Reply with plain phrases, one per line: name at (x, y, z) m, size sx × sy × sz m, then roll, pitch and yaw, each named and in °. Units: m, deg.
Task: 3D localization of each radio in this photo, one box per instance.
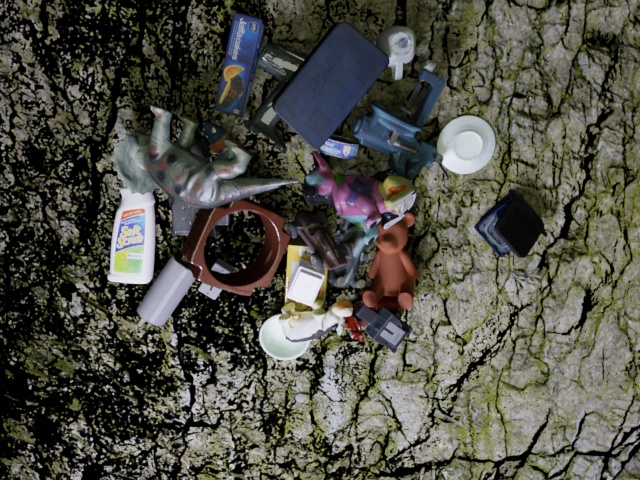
radio at (0.015, -0.306, 1.063) m, size 0.131 × 0.073 × 0.229 m, roll 37°, pitch 98°, yaw -19°

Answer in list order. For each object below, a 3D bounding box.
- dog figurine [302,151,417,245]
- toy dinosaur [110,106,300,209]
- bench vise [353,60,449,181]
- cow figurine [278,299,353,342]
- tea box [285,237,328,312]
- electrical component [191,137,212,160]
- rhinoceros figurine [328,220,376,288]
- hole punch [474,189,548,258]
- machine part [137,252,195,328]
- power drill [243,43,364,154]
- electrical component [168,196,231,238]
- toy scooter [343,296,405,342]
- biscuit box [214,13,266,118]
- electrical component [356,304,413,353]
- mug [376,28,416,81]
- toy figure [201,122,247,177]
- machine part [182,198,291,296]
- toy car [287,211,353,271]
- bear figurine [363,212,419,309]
dog figurine at (0.072, -0.113, 1.148) m, size 0.191 × 0.108 × 0.219 m, roll -39°, pitch 70°, yaw -12°
toy dinosaur at (-0.256, -0.136, 1.081) m, size 0.405 × 0.131 × 0.192 m, roll 30°, pitch 105°, yaw 13°
bench vise at (0.196, -0.250, 1.127) m, size 0.223 × 0.129 × 0.240 m, roll 23°, pitch 110°, yaw -10°
cow figurine at (-0.003, 0.188, 1.218) m, size 0.167 × 0.068 × 0.098 m, roll -8°, pitch 117°, yaw 7°
tea box at (-0.031, 0.083, 1.255) m, size 0.098 × 0.068 × 0.169 m, roll 6°, pitch 109°, yaw -2°
electrical component at (-0.268, -0.186, 1.178) m, size 0.063 × 0.021 × 0.094 m, roll -24°, pitch 100°, yaw 50°
rhinoceros figurine at (0.072, 0.019, 1.215) m, size 0.073 × 0.112 × 0.190 m, roll 10°, pitch 99°, yaw -20°
hole punch at (0.431, -0.029, 1.222) m, size 0.142 × 0.092 × 0.116 m, roll 45°, pitch 73°, yaw -10°
machine part at (-0.353, 0.114, 1.260) m, size 0.079 × 0.079 × 0.243 m, roll 34°, pitch 102°, yaw -10°
power drill at (-0.051, -0.287, 1.134) m, size 0.232 × 0.086 × 0.207 m, roll 31°, pitch 109°, yaw -10°
electrical component at (-0.270, -0.065, 1.215) m, size 0.134 × 0.058 × 0.114 m, roll -1°, pitch 110°, yaw 1°
toy scooter at (0.116, 0.184, 1.253) m, size 0.184 × 0.135 × 0.075 m, roll -15°, pitch 105°, yaw 3°
biscuit box at (-0.167, -0.362, 1.119) m, size 0.063 × 0.059 × 0.202 m, roll 14°, pitch 107°, yaw -5°
electrical component at (0.138, 0.186, 1.178) m, size 0.119 × 0.048 × 0.075 m, roll 41°, pitch 88°, yaw -28°
mug at (0.156, -0.381, 1.089) m, size 0.081 × 0.107 × 0.109 m, roll 4°, pitch 105°, yaw 0°
toy figure at (-0.209, -0.189, 1.174) m, size 0.064 × 0.058 × 0.154 m, roll -12°, pitch 111°, yaw 26°
machine part at (-0.183, 0.007, 1.181) m, size 0.201 × 0.087 × 0.201 m, roll 21°, pitch 95°, yaw -34°
toy car at (-0.002, -0.004, 1.164) m, size 0.089 × 0.202 × 0.053 m, roll -17°, pitch 126°, yaw -16°
bear figurine at (0.161, 0.041, 1.213) m, size 0.120 × 0.132 × 0.195 m, roll 3°, pitch 115°, yaw 18°
